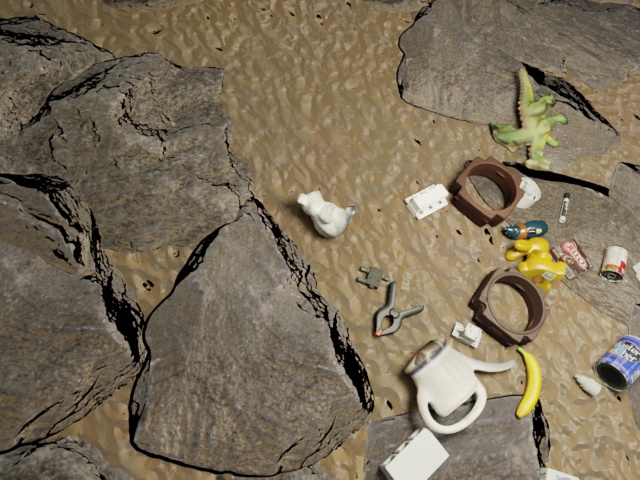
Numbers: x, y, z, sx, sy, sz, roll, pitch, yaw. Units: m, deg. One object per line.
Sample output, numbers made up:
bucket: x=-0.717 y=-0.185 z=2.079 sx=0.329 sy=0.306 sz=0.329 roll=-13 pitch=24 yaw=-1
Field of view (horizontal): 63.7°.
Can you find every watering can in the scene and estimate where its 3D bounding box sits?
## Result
watering can: x=0.376 y=0.365 z=1.413 sx=0.352 sy=0.226 sz=0.102 roll=-31 pitch=-14 yaw=-31

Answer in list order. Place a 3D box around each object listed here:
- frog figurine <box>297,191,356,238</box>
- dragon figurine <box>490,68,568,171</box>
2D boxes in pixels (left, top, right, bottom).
frog figurine: x=0.005 y=-0.076 z=1.506 sx=0.159 sy=0.122 sz=0.138 roll=16 pitch=3 yaw=-25
dragon figurine: x=0.727 y=-0.423 z=1.848 sx=0.244 sy=0.416 sz=0.120 roll=-19 pitch=-20 yaw=-11
